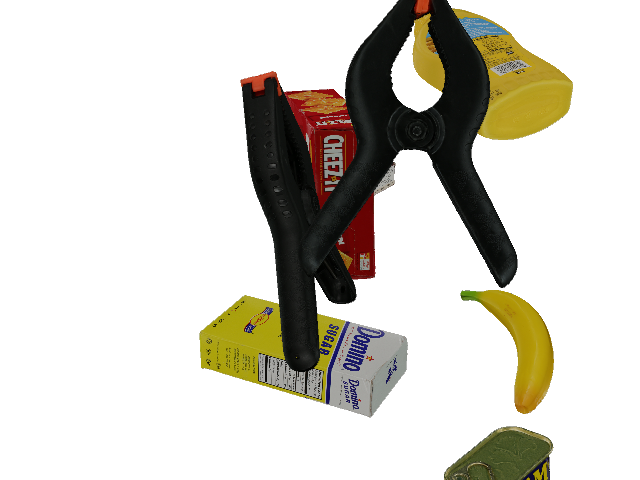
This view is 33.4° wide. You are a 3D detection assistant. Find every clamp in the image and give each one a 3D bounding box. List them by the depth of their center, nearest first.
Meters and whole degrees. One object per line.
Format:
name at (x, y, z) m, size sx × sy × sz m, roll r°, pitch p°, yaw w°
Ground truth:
clamp at (0.042, -0.054, 0.587) m, size 0.120 × 0.171 × 0.039 m, roll -6°, pitch 1°, yaw -5°
clamp at (-0.017, -0.021, 0.802) m, size 0.036 × 0.210 × 0.164 m, roll -12°, pitch 5°, yaw 14°

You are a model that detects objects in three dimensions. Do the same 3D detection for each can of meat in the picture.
can of meat at (0.154, 0.220, 0.903) m, size 0.058 × 0.084 × 0.101 m, roll 14°, pitch 30°, yaw 42°

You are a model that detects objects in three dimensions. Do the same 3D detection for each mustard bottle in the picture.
mustard bottle at (0.140, -0.166, 0.987) m, size 0.096 × 0.058 × 0.192 m, roll -19°, pitch 43°, yaw -17°

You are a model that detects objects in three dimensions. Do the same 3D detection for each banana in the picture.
banana at (0.212, 0.109, 1.140) m, size 0.069 × 0.037 × 0.198 m, roll -24°, pitch 34°, yaw 3°

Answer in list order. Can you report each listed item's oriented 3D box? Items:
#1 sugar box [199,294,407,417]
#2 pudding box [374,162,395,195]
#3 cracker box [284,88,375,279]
sugar box at (-0.015, 0.104, 0.999) m, size 0.176 × 0.048 × 0.093 m, roll 10°, pitch 26°, yaw 22°
pudding box at (0.028, -0.082, 1.377) m, size 0.090 × 0.039 × 0.113 m, roll 25°, pitch 42°, yaw 37°
cracker box at (0.005, -0.068, 1.171) m, size 0.072 × 0.164 × 0.214 m, roll -5°, pitch 18°, yaw -8°
